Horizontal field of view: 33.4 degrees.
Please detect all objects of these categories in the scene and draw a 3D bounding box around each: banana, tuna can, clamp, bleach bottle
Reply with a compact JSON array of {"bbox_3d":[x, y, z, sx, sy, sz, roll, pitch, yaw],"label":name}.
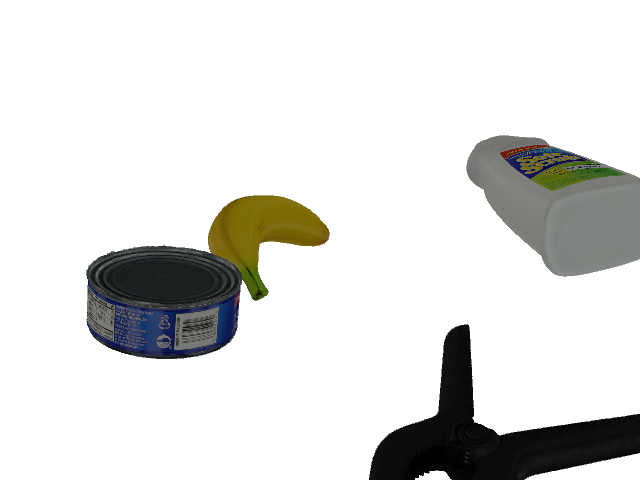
[{"bbox_3d":[-0.043,-0.004,0.816,0.037,0.069,0.197,-32,3,20],"label":"banana"},{"bbox_3d":[-0.087,0.034,0.596,0.086,0.034,0.086,5,20,-2],"label":"tuna can"},{"bbox_3d":[0.093,0.130,0.688,0.209,0.036,0.165,-26,39,-33],"label":"clamp"},{"bbox_3d":[0.182,-0.045,0.906,0.102,0.068,0.251,-11,20,-12],"label":"bleach bottle"}]
